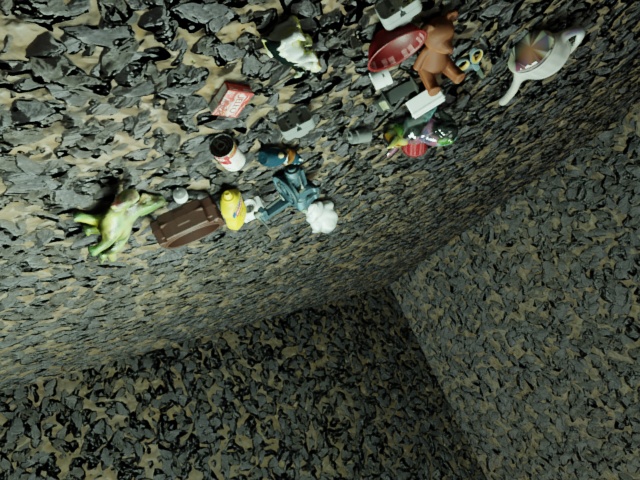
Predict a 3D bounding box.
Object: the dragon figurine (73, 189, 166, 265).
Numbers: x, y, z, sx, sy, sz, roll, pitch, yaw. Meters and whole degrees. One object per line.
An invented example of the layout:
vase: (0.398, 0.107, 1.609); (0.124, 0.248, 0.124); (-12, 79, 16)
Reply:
dragon figurine: (-0.545, -0.045, 1.469); (0.244, 0.123, 0.405); (-30, 172, -13)

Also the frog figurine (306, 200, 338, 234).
frog figurine: (0.006, -0.101, 2.004); (0.139, 0.123, 0.156); (-55, 159, -19)

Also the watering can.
watering can: (0.674, -0.553, 1.643); (0.225, 0.105, 0.341); (-5, 153, -44)
